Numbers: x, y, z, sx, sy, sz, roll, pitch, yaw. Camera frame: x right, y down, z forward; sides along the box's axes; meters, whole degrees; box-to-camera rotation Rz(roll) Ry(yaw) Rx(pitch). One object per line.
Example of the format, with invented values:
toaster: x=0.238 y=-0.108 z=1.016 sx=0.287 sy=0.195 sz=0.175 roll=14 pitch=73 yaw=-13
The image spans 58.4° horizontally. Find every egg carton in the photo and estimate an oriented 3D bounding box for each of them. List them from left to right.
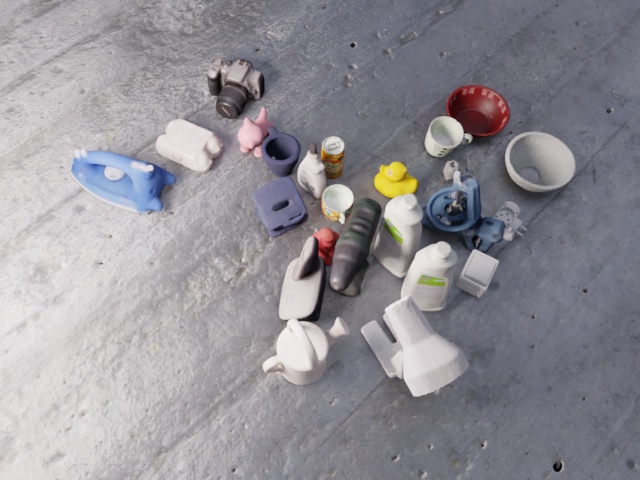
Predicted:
egg carton: x=-0.315 y=-0.227 z=1.378 sx=0.150 sy=0.069 sz=0.107 roll=23 pitch=65 yaw=9

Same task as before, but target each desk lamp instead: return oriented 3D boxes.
desk lamp: x=0.176 y=0.206 z=1.106 sx=0.118 sy=0.213 sz=0.203 roll=-28 pitch=68 yaw=-15

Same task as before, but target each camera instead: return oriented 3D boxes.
camera: x=-0.226 y=-0.386 z=1.444 sx=0.143 sy=0.101 sz=0.137 roll=18 pitch=64 yaw=6

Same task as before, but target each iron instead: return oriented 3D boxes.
iron: x=-0.468 y=-0.156 z=1.296 sx=0.258 sy=0.141 sz=0.119 roll=15 pitch=64 yaw=5

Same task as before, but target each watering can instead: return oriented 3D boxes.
watering can: x=-0.028 y=0.204 z=1.108 sx=0.100 sy=0.194 sz=0.173 roll=38 pitch=68 yaw=15

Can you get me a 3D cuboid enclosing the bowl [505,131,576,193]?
bowl: x=0.524 y=-0.177 z=1.391 sx=0.167 sy=0.075 sz=0.167 roll=1 pitch=63 yaw=-2

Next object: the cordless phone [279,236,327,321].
cordless phone: x=-0.034 y=0.082 z=1.174 sx=0.094 sy=0.185 sz=0.147 roll=6 pitch=63 yaw=1

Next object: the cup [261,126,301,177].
cup: x=-0.097 y=-0.203 z=1.363 sx=0.092 sy=0.095 sz=0.117 roll=-20 pitch=66 yaw=-12

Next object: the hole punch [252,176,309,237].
hole punch: x=-0.088 y=-0.076 z=1.303 sx=0.109 sy=0.091 sz=0.101 roll=-28 pitch=68 yaw=-15

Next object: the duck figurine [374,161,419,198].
duck figurine: x=0.184 y=-0.149 z=1.355 sx=0.104 sy=0.086 sz=0.077 roll=15 pitch=64 yaw=5

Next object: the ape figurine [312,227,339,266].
ape figurine: x=0.012 y=0.005 z=1.266 sx=0.078 sy=0.092 sz=0.076 roll=-34 pitch=69 yaw=-17

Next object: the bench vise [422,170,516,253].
bench vise: x=0.331 y=-0.072 z=1.248 sx=0.207 sy=0.220 sz=0.121 roll=8 pitch=63 yaw=2

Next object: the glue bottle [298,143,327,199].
glue bottle: x=-0.016 y=-0.165 z=1.304 sx=0.037 sy=0.173 sz=0.078 roll=-38 pitch=71 yaw=-19

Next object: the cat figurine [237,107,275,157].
cat figurine: x=-0.156 y=-0.261 z=1.376 sx=0.067 sy=0.118 sz=0.128 roll=21 pitch=64 yaw=8

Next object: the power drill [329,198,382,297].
power drill: x=0.067 y=0.036 z=1.188 sx=0.075 sy=0.208 sz=0.230 roll=17 pitch=64 yaw=6
